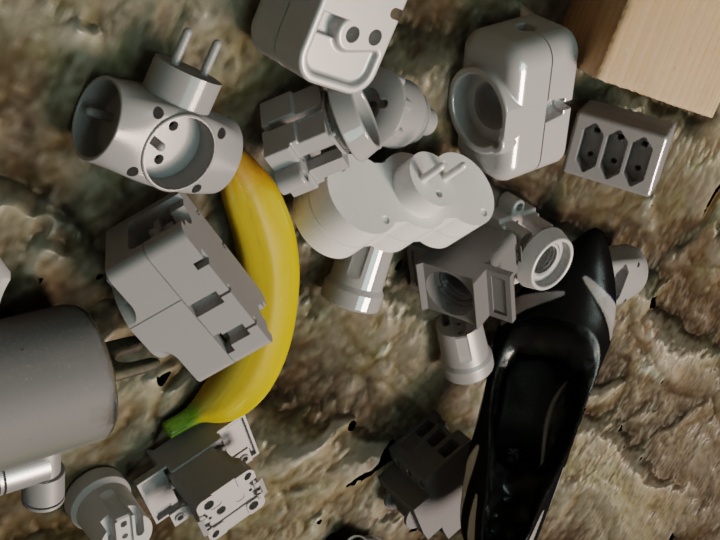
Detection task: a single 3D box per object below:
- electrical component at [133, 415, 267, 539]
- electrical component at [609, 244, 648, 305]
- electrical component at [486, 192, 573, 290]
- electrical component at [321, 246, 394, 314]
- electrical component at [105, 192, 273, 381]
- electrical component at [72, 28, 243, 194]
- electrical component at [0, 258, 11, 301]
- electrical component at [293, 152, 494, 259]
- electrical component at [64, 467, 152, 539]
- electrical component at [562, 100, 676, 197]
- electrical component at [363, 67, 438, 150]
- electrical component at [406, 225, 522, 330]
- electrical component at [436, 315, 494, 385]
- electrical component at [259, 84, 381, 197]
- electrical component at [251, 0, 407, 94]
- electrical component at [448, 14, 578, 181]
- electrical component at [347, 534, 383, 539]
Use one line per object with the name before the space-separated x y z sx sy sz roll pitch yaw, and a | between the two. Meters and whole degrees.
electrical component | -0.096 0.132 0.682 0.081 0.064 0.042 -33 136 -21
electrical component | 0.187 0.019 0.872 0.077 0.043 0.079 -5 121 -40
electrical component | 0.120 -0.016 0.779 0.048 0.055 0.066 -19 129 -32
electrical component | 0.000 0.000 0.696 0.040 0.040 0.046 5 108 -44
electrical component | -0.097 0.011 0.588 0.056 0.050 0.089 -29 124 8
electrical component | -0.095 -0.084 0.548 0.077 0.044 0.079 13 108 -46
electrical component | -0.202 -0.001 0.510 0.043 0.043 0.062 -51 137 -1
electrical component | 0.033 -0.048 0.655 0.138 0.052 0.074 -7 162 -42
electrical component | -0.153 0.149 0.655 0.040 0.046 0.040 -23 131 -29
electrical component | 0.194 -0.095 0.790 0.077 0.066 0.047 -43 148 -57
electrical component | 0.022 -0.094 0.648 0.062 0.048 0.048 5 114 -51
electrical component | 0.075 0.000 0.737 0.064 0.081 0.042 -46 142 -35
electrical component | 0.077 0.056 0.804 0.040 0.040 0.046 -32 129 -22
electrical component | -0.022 -0.077 0.601 0.055 0.066 0.048 -21 139 14
electrical component | -0.014 -0.149 0.564 0.054 0.059 0.095 8 112 -45
electrical component | 0.097 -0.110 0.695 0.059 0.054 0.095 -22 130 -30
electrical component | 0.020 0.269 0.840 0.078 0.113 0.057 -50 157 -2
